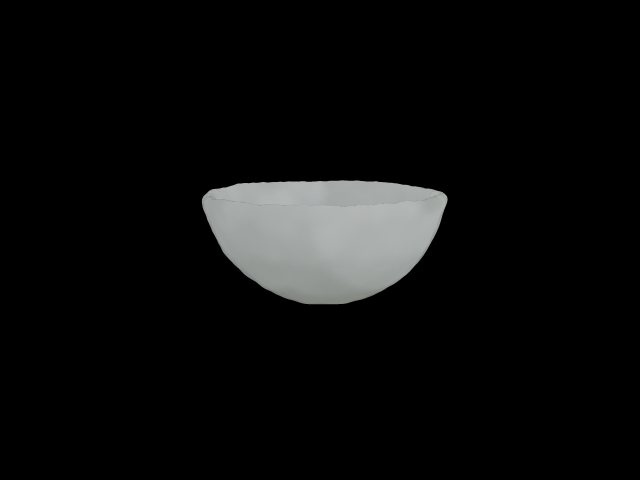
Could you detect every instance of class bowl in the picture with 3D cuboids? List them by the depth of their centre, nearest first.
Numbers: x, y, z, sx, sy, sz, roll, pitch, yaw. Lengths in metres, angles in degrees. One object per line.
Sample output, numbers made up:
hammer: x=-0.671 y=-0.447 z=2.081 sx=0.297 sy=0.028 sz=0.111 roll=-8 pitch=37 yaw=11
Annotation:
bowl: x=0.004 y=0.001 z=0.400 sx=0.167 sy=0.075 sz=0.167 roll=0 pitch=11 yaw=0
